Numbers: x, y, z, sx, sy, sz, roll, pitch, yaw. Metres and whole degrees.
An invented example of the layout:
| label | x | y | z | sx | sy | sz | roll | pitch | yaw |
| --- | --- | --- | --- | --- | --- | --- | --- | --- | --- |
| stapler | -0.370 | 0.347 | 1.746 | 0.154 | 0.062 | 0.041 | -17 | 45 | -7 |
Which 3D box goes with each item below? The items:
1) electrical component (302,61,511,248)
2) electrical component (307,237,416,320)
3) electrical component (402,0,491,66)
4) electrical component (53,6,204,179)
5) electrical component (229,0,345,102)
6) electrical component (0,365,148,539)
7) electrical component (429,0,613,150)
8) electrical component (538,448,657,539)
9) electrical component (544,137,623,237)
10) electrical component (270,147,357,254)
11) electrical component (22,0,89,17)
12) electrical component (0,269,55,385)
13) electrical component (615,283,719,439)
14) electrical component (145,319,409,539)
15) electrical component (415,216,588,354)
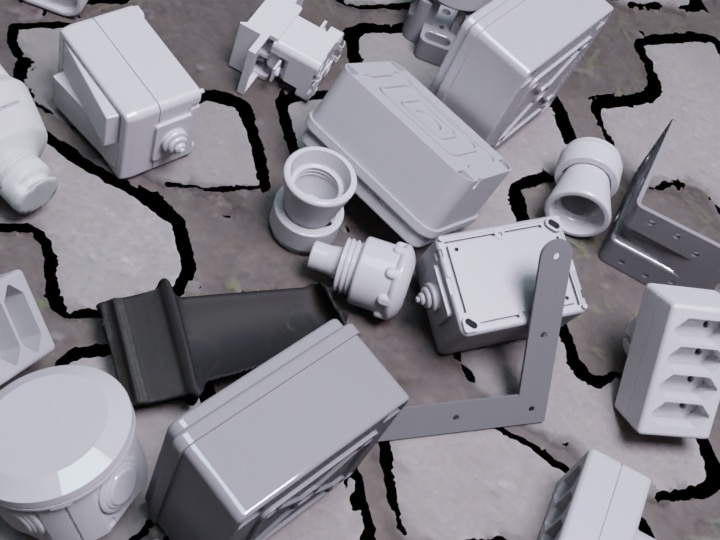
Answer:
| label | x | y | z | sx | sy | sz | roll | pitch | yaw |
| --- | --- | --- | --- | --- | --- | --- | --- | --- | --- |
| electrical component | 0.028 | -0.074 | 0.681 | 0.113 | 0.057 | 0.078 | 45 | 29 | 14 |
| electrical component | 0.000 | 0.000 | 0.646 | 0.062 | 0.048 | 0.048 | 18 | 54 | 3 |
| electrical component | 0.067 | -0.198 | 0.791 | 0.058 | 0.057 | 0.078 | 20 | 54 | -3 |
| electrical component | -0.142 | -0.103 | 0.660 | 0.061 | 0.061 | 0.096 | -27 | 68 | -30 |
| electrical component | -0.048 | -0.152 | 0.734 | 0.064 | 0.042 | 0.081 | 29 | 54 | 2 |
| electrical component | -0.146 | 0.090 | 0.524 | 0.080 | 0.051 | 0.080 | -4 | 45 | 4 |
| electrical component | 0.103 | -0.137 | 0.730 | 0.056 | 0.108 | 0.109 | 44 | 56 | 10 |
| electrical component | 0.138 | 0.155 | 0.582 | 0.076 | 0.047 | 0.083 | 28 | 54 | 3 |
| electrical component | 0.152 | -0.057 | 0.730 | 0.045 | 0.045 | 0.055 | 23 | 53 | -1 |
| electrical component | -0.030 | -0.042 | 0.657 | 0.045 | 0.055 | 0.045 | 8 | 55 | -12 |
| electrical component | -0.195 | -0.224 | 0.704 | 0.054 | 0.095 | 0.059 | 20 | 54 | -3 |
| electrical component | -0.214 | 0.042 | 0.542 | 0.083 | 0.076 | 0.047 | -43 | 115 | -62 |
| electrical component | 0.186 | 0.048 | 0.658 | 0.047 | 0.083 | 0.075 | 6 | 18 | -13 |
| electrical component | -0.044 | 0.091 | 0.533 | 0.109 | 0.108 | 0.056 | -32 | 73 | -31 |
| electrical component | 0.076 | 0.012 | 0.649 | 0.096 | 0.061 | 0.061 | -10 | 75 | -16 |
